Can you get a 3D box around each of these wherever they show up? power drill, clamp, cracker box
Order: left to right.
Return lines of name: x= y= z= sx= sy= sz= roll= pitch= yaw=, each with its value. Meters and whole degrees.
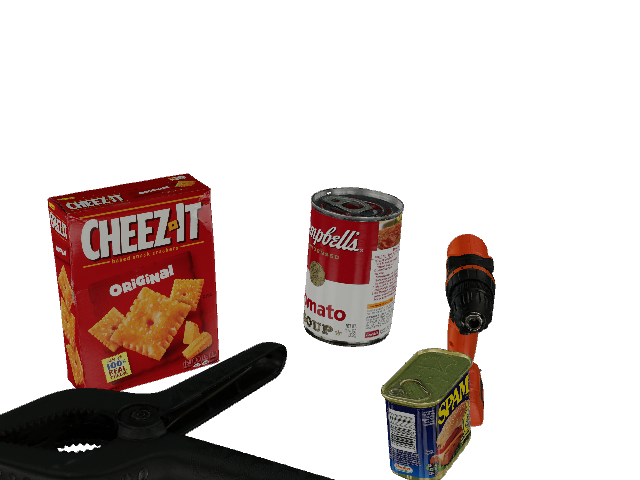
cracker box: x=-0.197 y=0.049 z=1.158 sx=0.163 sy=0.214 sz=0.072 roll=-13 pitch=24 yaw=-29
clamp: x=-0.096 y=0.106 z=0.596 sx=0.210 sy=0.036 sz=0.164 roll=-1 pitch=23 yaw=-9
power drill: x=0.159 y=0.107 z=1.168 sx=0.057 sy=0.188 sz=0.184 roll=5 pitch=25 yaw=5

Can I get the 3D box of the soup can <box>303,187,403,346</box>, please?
soup can: x=0.023 y=0.019 z=0.790 sx=0.068 sy=0.102 sz=0.068 roll=4 pitch=21 yaw=-2

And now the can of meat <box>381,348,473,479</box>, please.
can of meat: x=0.099 y=0.159 z=0.971 sx=0.058 sy=0.084 sz=0.101 roll=8 pitch=24 yaw=29
